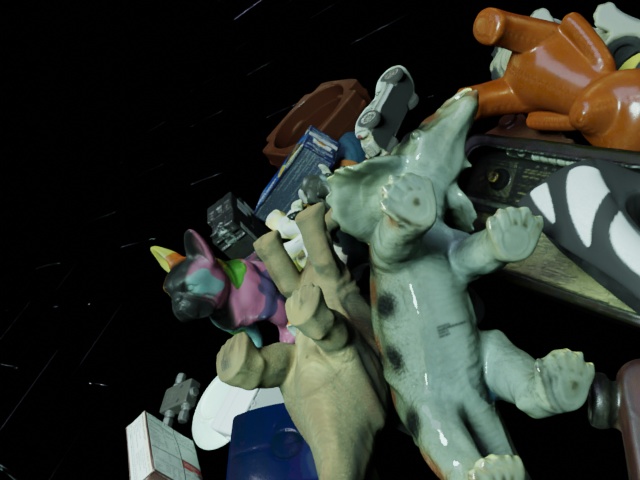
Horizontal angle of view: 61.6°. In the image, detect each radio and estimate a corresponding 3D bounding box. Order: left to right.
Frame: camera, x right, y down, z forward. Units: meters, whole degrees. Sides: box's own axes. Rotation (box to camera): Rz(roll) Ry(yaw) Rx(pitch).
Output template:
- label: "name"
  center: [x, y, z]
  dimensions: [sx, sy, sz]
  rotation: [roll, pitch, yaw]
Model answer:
- label: "radio"
  center: [0.211, -0.014, 0.469]
  dimensions: [0.230, 0.073, 0.131]
  rotation: [22, 89, 47]

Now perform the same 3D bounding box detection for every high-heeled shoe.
- label: "high-heeled shoe"
  center: [0.192, 0.055, 0.345]
  dimensions: [0.145, 0.086, 0.248]
  rotation: [-10, 60, 44]

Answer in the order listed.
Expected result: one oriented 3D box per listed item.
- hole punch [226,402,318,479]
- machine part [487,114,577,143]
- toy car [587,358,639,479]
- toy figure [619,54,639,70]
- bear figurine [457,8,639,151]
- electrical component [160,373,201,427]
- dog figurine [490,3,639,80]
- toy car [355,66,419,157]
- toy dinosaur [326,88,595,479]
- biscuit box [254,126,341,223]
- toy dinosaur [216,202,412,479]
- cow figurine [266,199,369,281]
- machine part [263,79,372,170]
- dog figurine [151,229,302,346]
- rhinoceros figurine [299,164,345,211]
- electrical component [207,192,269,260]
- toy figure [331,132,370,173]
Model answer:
- label: "hole punch"
  center: [-0.028, 0.219, 0.529]
  dimensions: [0.116, 0.092, 0.142]
  rotation: [-31, 28, 16]
- label: "machine part"
  center: [0.215, -0.070, 0.620]
  dimensions: [0.179, 0.056, 0.179]
  rotation: [-32, 32, 23]
- label: "toy car"
  center: [0.218, 0.163, 0.322]
  dimensions: [0.089, 0.053, 0.202]
  rotation: [-5, 46, 21]
- label: "toy figure"
  center: [0.351, -0.130, 0.497]
  dimensions: [0.089, 0.082, 0.180]
  rotation: [-27, 37, 6]
- label: "bear figurine"
  center: [0.235, -0.134, 0.505]
  dimensions: [0.132, 0.120, 0.196]
  rotation: [-5, 40, -16]
- label: "electrical component"
  center: [-0.205, 0.233, 0.797]
  dimensions: [0.063, 0.021, 0.094]
  rotation: [-29, 32, 25]
- label: "dog figurine"
  center: [0.310, -0.221, 0.674]
  dimensions: [0.190, 0.172, 0.121]
  rotation: [-55, -19, -71]
- label: "toy car"
  center: [0.114, -0.217, 0.916]
  dimensions: [0.056, 0.073, 0.202]
  rotation: [-6, 47, 44]
- label: "toy dinosaur"
  center: [0.095, 0.074, 0.423]
  dimensions: [0.131, 0.404, 0.192]
  rotation: [-7, -7, -10]
- label: "biscuit box"
  center: [-0.044, -0.099, 0.912]
  dimensions: [0.202, 0.063, 0.059]
  rotation: [-46, 20, 45]
- label: "toy dinosaur"
  center: [0.016, 0.121, 0.479]
  dimensions: [0.105, 0.198, 0.472]
  rotation: [-29, 31, 27]
- label: "cow figurine"
  center: [-0.003, -0.003, 0.723]
  dimensions: [0.098, 0.068, 0.167]
  rotation: [-49, 60, 12]
- label: "machine part"
  center: [0.000, -0.209, 1.039]
  dimensions: [0.201, 0.087, 0.202]
  rotation: [-51, 28, -11]
- label: "dog figurine"
  center: [-0.114, 0.050, 0.719]
  dimensions: [0.109, 0.219, 0.191]
  rotation: [-17, 40, 34]
- label: "rhinoceros figurine"
  center: [0.041, -0.050, 0.759]
  dimensions: [0.073, 0.112, 0.191]
  rotation: [-52, 38, -8]
- label: "electrical component"
  center: [-0.139, -0.015, 0.937]
  dimensions: [0.058, 0.114, 0.134]
  rotation: [-34, 30, 10]
- label: "toy figure"
  center: [0.049, -0.120, 0.891]
  dimensions: [0.064, 0.057, 0.154]
  rotation: [-20, 38, 29]
